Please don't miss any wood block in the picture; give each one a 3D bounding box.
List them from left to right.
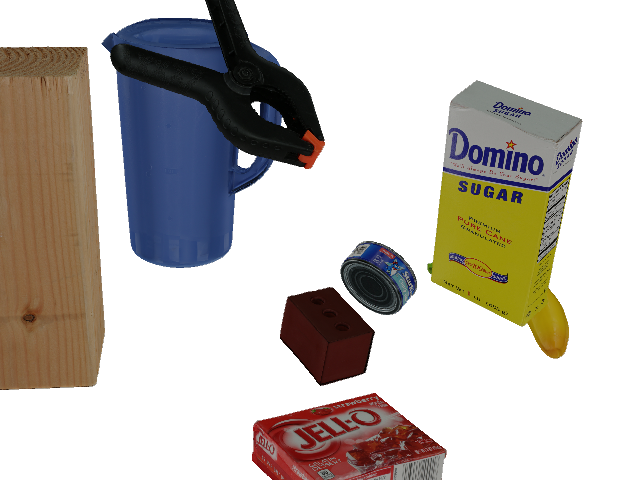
[{"bbox_3d":[-0.193,-0.015,0.692,0.090,0.206,0.090,-1,22,-7],"label":"wood block"}]

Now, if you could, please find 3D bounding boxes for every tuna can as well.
[{"bbox_3d":[0.065,0.044,1.220,0.086,0.086,0.033,0,39,48],"label":"tuna can"}]

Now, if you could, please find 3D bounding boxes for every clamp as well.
[{"bbox_3d":[-0.061,-0.127,0.818,0.171,0.120,0.039,36,-26,-2],"label":"clamp"}]

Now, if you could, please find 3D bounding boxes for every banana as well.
[{"bbox_3d":[0.191,0.057,1.061,0.069,0.037,0.198,-33,36,-17],"label":"banana"}]

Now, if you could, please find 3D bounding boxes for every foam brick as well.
[{"bbox_3d":[0.005,0.088,0.990,0.052,0.051,0.078,-12,37,-30],"label":"foam brick"}]

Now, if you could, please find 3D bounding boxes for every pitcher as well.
[{"bbox_3d":[-0.132,-0.098,1.089,0.144,0.243,0.149,-11,27,-29],"label":"pitcher"}]

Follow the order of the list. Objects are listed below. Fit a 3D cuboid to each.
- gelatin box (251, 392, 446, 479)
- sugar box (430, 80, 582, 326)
[{"bbox_3d":[0.016,0.123,0.616,0.089,0.030,0.073,-7,24,-31],"label":"gelatin box"},{"bbox_3d":[0.139,-0.026,0.827,0.093,0.176,0.048,26,46,30],"label":"sugar box"}]
